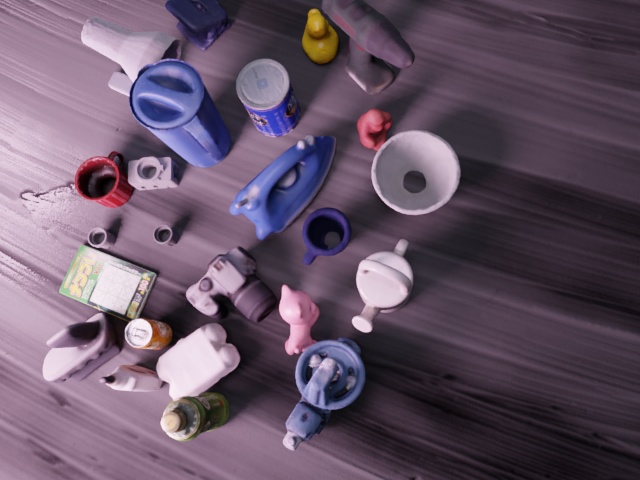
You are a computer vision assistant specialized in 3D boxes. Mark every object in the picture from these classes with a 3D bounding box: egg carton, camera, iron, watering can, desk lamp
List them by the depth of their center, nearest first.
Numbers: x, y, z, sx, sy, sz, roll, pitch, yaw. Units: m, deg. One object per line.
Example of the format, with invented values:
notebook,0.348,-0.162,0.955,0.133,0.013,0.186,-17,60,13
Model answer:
watering can,0.113,0.079,1.011,0.101,0.194,0.173,4,79,7
egg carton,-0.230,0.231,1.081,0.150,0.069,0.107,-37,77,-2
camera,-0.160,0.101,1.084,0.136,0.101,0.143,43,86,13
iron,-0.065,-0.129,1.101,0.118,0.141,0.258,41,85,13
desk lamp,-0.364,-0.352,1.143,0.203,0.213,0.118,23,82,11

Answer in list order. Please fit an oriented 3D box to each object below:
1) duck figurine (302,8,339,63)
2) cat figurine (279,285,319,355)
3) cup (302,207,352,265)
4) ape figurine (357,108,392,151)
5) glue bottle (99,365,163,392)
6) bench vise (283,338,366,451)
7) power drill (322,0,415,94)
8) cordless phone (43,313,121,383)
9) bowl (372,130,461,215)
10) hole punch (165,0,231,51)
duck figurine,-0.003,-0.427,1.185,0.077,0.086,0.104,-13,77,4
cat figurine,-0.040,0.148,1.052,0.067,0.118,0.128,-2,78,6
cup,0.010,0.004,1.089,0.091,0.095,0.118,32,83,12
ape figurine,0.108,-0.228,1.128,0.078,0.092,0.076,-36,77,-2
glue bottle,-0.350,0.252,1.036,0.078,0.173,0.037,13,80,9
bench vise,0.008,0.264,0.971,0.121,0.220,0.207,11,80,9
power drill,0.097,-0.371,1.100,0.075,0.208,0.229,-41,77,-3
cordless phone,-0.467,0.198,1.054,0.147,0.185,0.094,-40,77,-3
bowl,0.183,-0.122,1.107,0.167,0.075,0.167,-1,78,6
hole punch,-0.259,-0.483,1.222,0.108,0.091,0.101,43,86,13
